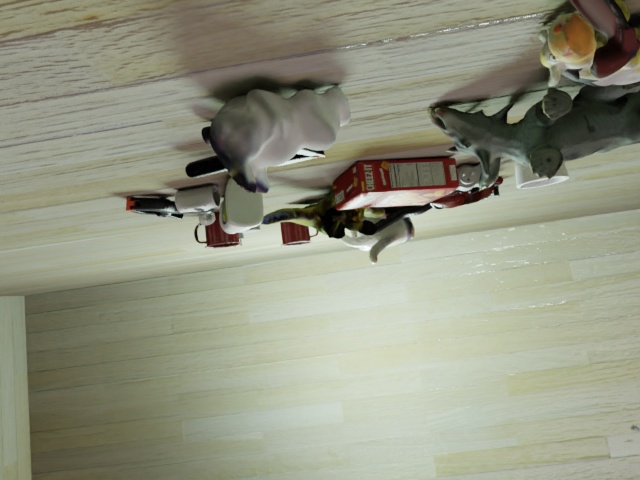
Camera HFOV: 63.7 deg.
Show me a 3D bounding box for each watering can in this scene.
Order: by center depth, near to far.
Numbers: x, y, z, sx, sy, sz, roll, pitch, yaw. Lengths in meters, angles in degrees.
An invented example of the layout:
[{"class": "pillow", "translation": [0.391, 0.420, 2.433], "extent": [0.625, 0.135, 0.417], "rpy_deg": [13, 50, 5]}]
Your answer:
[{"class": "watering can", "translation": [0.175, -0.014, 1.502], "extent": [0.225, 0.102, 0.352], "rpy_deg": [-12, -158, -13]}]

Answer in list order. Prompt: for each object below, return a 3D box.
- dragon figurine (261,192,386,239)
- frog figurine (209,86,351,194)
[{"class": "dragon figurine", "translation": [0.004, -0.062, 1.240], "extent": [0.411, 0.122, 0.242], "rpy_deg": [-4, 180, -27]}, {"class": "frog figurine", "translation": [-0.047, -0.138, 0.610], "extent": [0.159, 0.124, 0.136], "rpy_deg": [-45, 157, 5]}]
